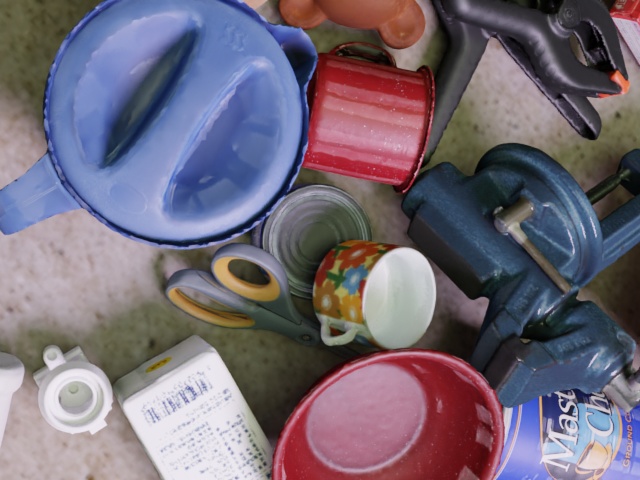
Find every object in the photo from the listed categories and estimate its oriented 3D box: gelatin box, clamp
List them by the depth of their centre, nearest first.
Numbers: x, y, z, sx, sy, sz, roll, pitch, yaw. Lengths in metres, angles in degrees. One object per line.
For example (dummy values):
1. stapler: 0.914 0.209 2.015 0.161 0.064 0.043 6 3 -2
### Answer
1. clamp: 0.170 -0.173 0.779 0.171 0.039 0.120 33 80 -29
2. clamp: 0.139 -0.161 0.807 0.164 0.036 0.210 -3 94 -21
3. gelatin box: 0.266 -0.178 0.826 0.089 0.030 0.073 38 81 -44

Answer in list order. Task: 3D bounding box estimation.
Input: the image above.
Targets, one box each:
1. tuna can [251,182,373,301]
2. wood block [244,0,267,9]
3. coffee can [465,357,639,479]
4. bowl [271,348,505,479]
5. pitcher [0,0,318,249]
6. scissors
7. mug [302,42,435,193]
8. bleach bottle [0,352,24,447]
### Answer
1. tuna can: -0.005 0.001 0.776 0.086 0.034 0.086 -1 93 -15
2. wood block: -0.078 -0.186 0.658 0.090 0.206 0.090 -14 96 -15
3. coffee can: 0.172 0.149 0.796 0.140 0.103 0.103 17 88 -16
4. bowl: 0.040 0.133 0.719 0.162 0.055 0.162 -6 113 -14
5. pitcher: -0.108 -0.062 0.636 0.149 0.243 0.145 14 89 -16
6. scissors: -0.009 0.053 0.759 0.201 0.096 0.016 19 49 -13
7. mug: 0.028 -0.096 0.760 0.081 0.093 0.117 10 59 -11
8. bleach bottle: -0.269 0.195 0.700 0.102 0.068 0.251 11 92 -16
